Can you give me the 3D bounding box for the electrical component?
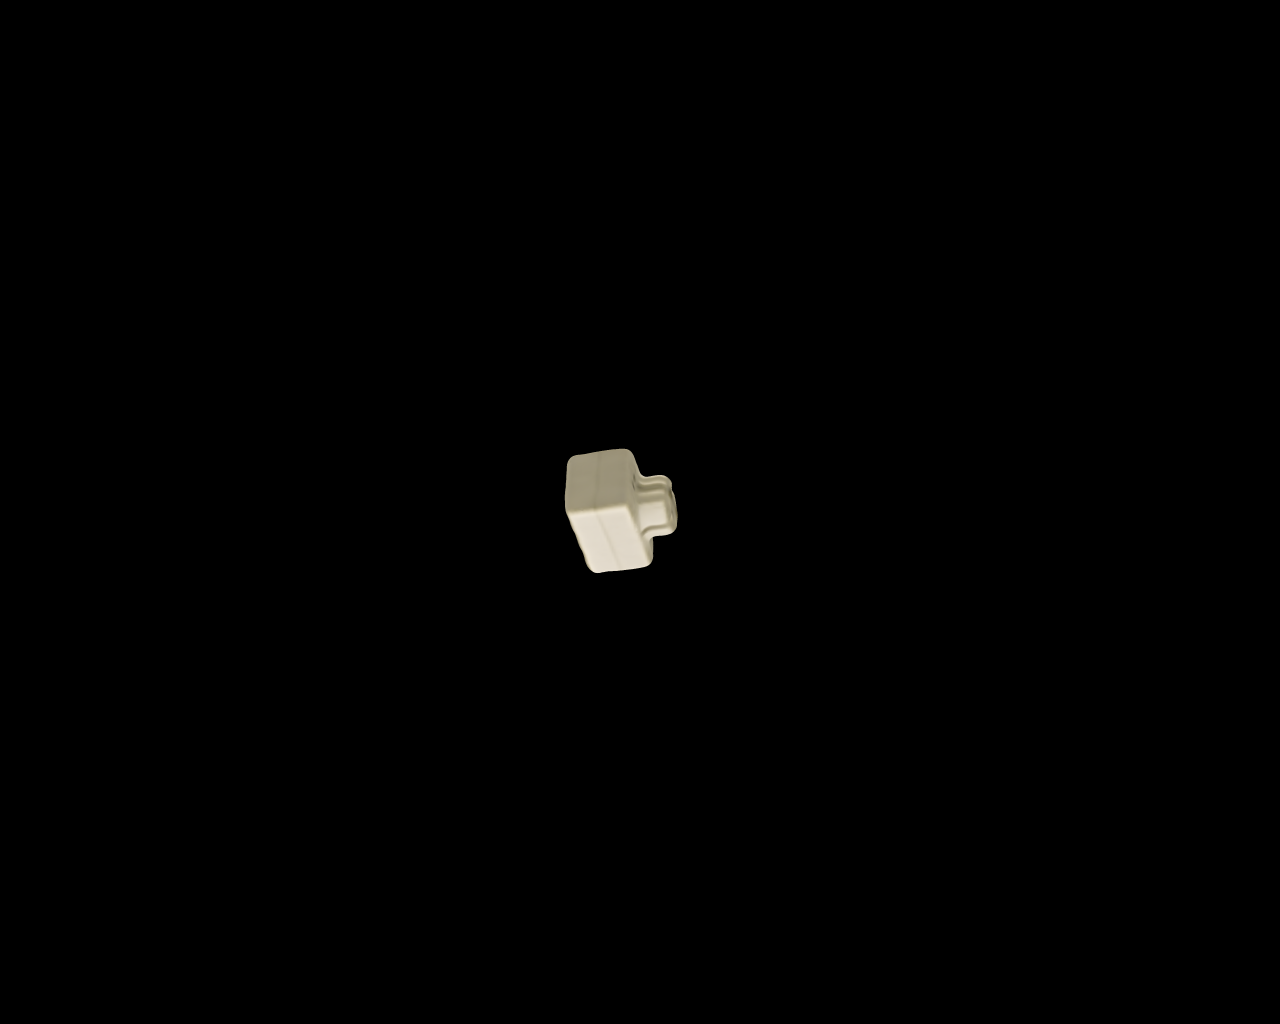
[{"bbox_3d":[0.001,-0.003,0.650,0.077,0.047,0.065,-8,-39,10],"label":"electrical component"}]
